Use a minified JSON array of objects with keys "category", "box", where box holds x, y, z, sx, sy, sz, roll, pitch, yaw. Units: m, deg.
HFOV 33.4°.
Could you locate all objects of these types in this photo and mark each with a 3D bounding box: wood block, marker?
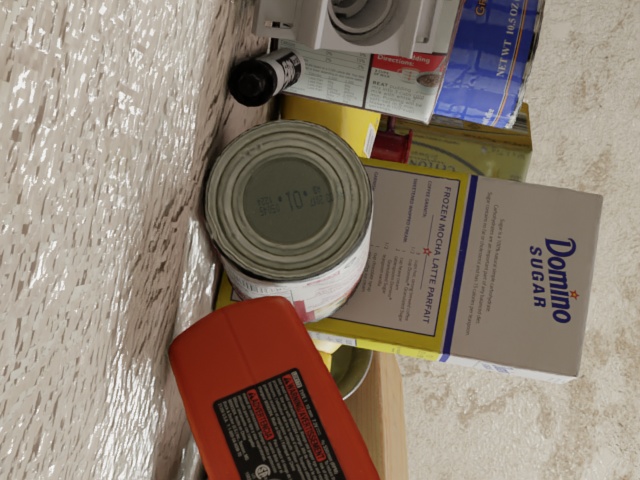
[{"category":"wood block","box":[0.011,0.145,0.762,0.206,0.091,0.090,-88,162,-57]},{"category":"marker","box":[-0.022,-0.073,0.473,0.121,0.020,0.020,-67,168,-76]}]

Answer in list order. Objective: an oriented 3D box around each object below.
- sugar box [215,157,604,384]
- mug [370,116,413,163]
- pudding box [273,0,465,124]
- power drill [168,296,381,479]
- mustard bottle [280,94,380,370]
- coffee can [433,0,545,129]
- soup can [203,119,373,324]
[{"category":"sugar box","box":[0.044,0.011,0.531,0.048,0.176,0.093,86,15,-78]},{"category":"mug","box":[0.016,-0.048,0.717,0.093,0.081,0.117,66,36,-86]},{"category":"pudding box","box":[0.025,-0.117,0.525,0.039,0.090,0.113,-73,175,-45]},{"category":"power drill","box":[-0.014,0.098,0.472,0.187,0.057,0.184,76,-13,-61]},{"category":"mustard bottle","box":[-0.004,0.001,0.611,0.096,0.058,0.191,60,37,-78]},{"category":"coffee can","box":[0.060,-0.132,0.667,0.103,0.140,0.103,13,88,-88]},{"category":"soup can","box":[-0.012,-0.004,0.458,0.102,0.068,0.068,87,14,-77]}]
